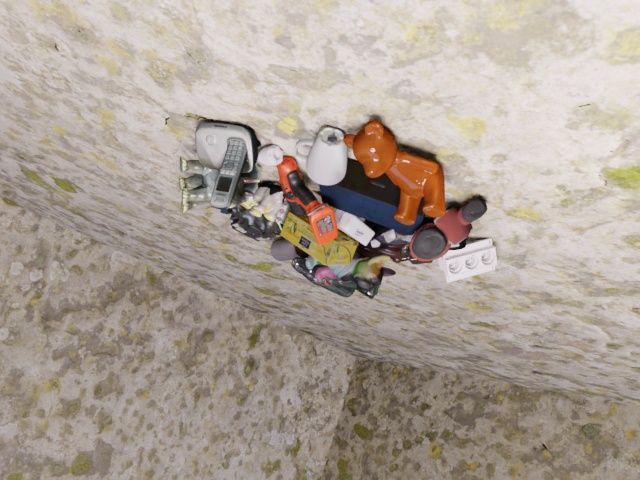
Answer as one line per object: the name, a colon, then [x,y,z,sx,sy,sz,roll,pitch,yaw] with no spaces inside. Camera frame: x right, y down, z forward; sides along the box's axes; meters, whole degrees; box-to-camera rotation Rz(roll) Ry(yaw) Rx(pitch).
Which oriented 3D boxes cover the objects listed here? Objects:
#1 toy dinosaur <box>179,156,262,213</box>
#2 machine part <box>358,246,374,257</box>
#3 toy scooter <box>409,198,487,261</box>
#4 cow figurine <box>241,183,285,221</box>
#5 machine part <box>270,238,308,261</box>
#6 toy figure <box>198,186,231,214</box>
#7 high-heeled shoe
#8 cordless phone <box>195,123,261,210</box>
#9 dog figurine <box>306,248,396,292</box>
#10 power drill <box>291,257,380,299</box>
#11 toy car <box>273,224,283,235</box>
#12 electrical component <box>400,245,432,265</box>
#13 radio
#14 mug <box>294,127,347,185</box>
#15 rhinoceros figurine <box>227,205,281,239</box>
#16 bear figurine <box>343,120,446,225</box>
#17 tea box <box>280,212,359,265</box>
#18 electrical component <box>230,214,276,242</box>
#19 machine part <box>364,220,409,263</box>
toy dinosaur: [-0.254,-0.136,1.346,0.192,0.131,0.405,-2,-179,-15]
machine part: [0.076,0.073,1.685,0.201,0.087,0.201,24,163,-15]
toy scooter: [0.264,-0.023,1.130,0.075,0.184,0.135,53,-176,0]
cow figurine: [-0.152,-0.113,1.375,0.068,0.098,0.168,39,170,-36]
machine part: [-0.090,0.027,1.721,0.079,0.079,0.243,28,161,-26]
toy figure: [-0.308,-0.127,1.527,0.064,0.058,0.154,-23,138,33]
high-heeled shoe: [0.219,0.000,1.276,0.145,0.086,0.249,46,135,-16]
cordless phone: [-0.214,-0.153,1.142,0.147,0.184,0.088,11,165,24]
dog figurine: [0.087,0.046,1.399,0.219,0.191,0.108,1,143,21]
power drill: [0.054,0.112,1.556,0.207,0.086,0.231,-4,152,43]
toy car: [-0.047,-0.024,1.572,0.202,0.053,0.089,9,180,31]
electrical component: [0.249,0.030,1.318,0.102,0.045,0.078,-9,166,20]
radio: [0.115,-0.093,1.150,0.230,0.073,0.131,21,163,9]
mug: [0.006,-0.173,1.046,0.110,0.081,0.107,22,151,3]
rhinoceros figurine: [-0.198,-0.076,1.499,0.190,0.073,0.112,29,162,-3]
bear figurine: [0.133,-0.124,0.977,0.195,0.132,0.120,22,159,-30]
tea box: [-0.003,-0.004,1.326,0.170,0.068,0.098,32,-162,37]
electrical component: [-0.208,-0.049,1.655,0.134,0.058,0.115,29,158,-30]
machine part: [0.186,0.002,1.411,0.179,0.056,0.179,18,161,6]
